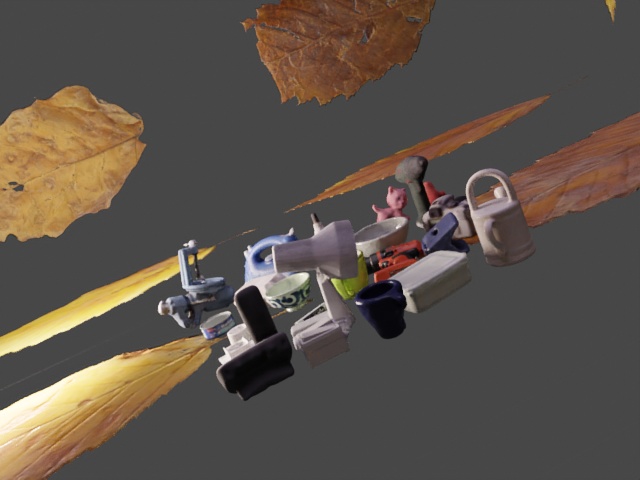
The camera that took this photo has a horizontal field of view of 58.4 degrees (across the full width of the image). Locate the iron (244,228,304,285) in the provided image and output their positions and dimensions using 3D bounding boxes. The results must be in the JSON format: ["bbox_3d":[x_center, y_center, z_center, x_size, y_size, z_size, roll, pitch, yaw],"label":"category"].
[{"bbox_3d":[-0.145,0.055,1.692,0.257,0.141,0.119,-16,15,28],"label":"iron"}]

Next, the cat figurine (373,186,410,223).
[{"bbox_3d":[0.223,-0.107,1.771,0.128,0.118,0.067,-24,13,-7],"label":"cat figurine"}]

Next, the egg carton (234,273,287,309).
[{"bbox_3d":[-0.150,0.141,1.518,0.150,0.069,0.107,-16,15,28],"label":"egg carton"}]

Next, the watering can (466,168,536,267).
[{"bbox_3d":[0.360,-0.055,1.168,0.100,0.194,0.173,-20,14,13],"label":"watering can"}]

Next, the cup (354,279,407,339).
[{"bbox_3d":[0.127,0.131,1.037,0.092,0.095,0.117,-30,15,-28],"label":"cup"}]

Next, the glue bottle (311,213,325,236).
[{"bbox_3d":[0.014,0.006,1.551,0.077,0.173,0.037,-8,20,47],"label":"glue bottle"}]

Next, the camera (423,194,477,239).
[{"bbox_3d":[0.350,-0.072,1.458,0.142,0.101,0.137,-7,20,49],"label":"camera"}]

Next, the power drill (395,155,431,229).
[{"bbox_3d":[0.282,-0.141,1.608,0.075,0.208,0.229,-24,13,-6],"label":"power drill"}]

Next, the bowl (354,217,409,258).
[{"bbox_3d":[0.166,0.004,1.519,0.167,0.075,0.167,-22,13,6],"label":"bowl"}]

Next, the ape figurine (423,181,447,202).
[{"bbox_3d":[0.341,-0.137,1.747,0.077,0.092,0.076,-14,16,32],"label":"ape figurine"}]

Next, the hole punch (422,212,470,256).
[{"bbox_3d":[0.282,-0.004,1.323,0.101,0.091,0.108,-21,13,8],"label":"hole punch"}]

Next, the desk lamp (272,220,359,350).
[{"bbox_3d":[0.002,0.084,1.173,0.203,0.214,0.118,-24,13,-3],"label":"desk lamp"}]

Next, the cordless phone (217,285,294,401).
[{"bbox_3d":[-0.139,0.187,1.063,0.148,0.185,0.094,-28,14,-22],"label":"cordless phone"}]

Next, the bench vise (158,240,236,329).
[{"bbox_3d":[-0.357,0.124,1.599,0.121,0.220,0.208,-10,19,44],"label":"bench vise"}]
